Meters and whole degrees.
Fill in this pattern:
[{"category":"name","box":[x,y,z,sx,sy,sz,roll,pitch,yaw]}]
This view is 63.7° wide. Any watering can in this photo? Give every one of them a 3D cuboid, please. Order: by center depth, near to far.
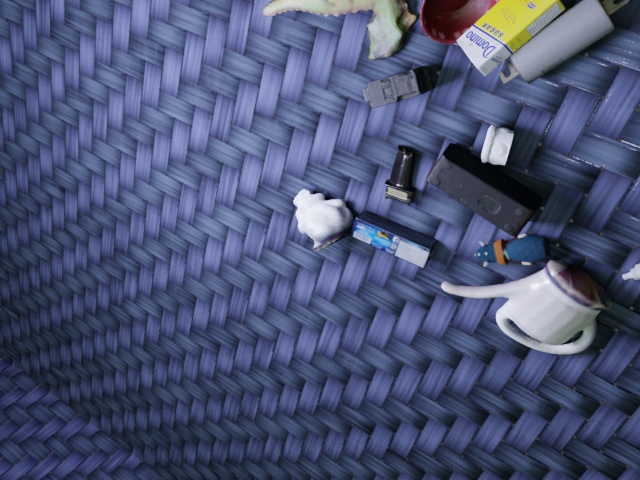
[{"category":"watering can","box":[0.460,0.130,1.114,0.347,0.106,0.220,29,124,-5]}]

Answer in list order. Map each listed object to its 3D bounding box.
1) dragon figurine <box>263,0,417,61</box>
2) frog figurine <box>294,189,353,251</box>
[{"category":"dragon figurine","box":[0.086,-0.493,1.090,0.406,0.124,0.240,-21,107,35]},{"category":"frog figurine","box":[0.004,-0.066,1.302,0.137,0.122,0.160,-28,86,2]}]
